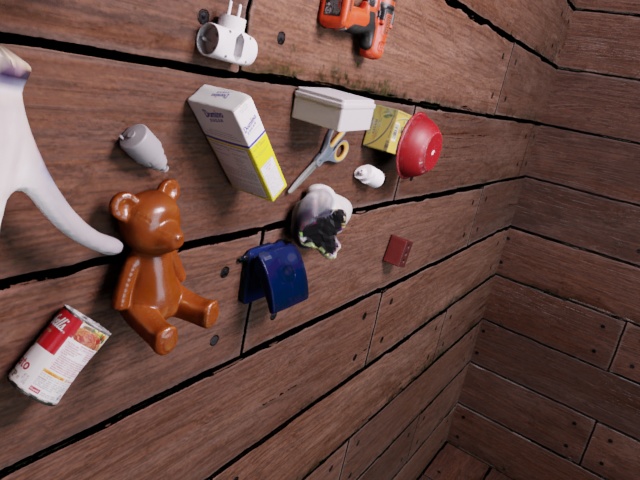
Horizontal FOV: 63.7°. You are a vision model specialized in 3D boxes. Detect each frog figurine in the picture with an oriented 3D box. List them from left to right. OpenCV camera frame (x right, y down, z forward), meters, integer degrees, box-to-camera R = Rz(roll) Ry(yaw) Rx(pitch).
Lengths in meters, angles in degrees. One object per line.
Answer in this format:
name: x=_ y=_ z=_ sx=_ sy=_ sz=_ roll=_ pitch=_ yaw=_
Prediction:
frog figurine: x=0.003 y=-0.052 z=1.027 sx=0.163 sy=0.122 sz=0.134 roll=-88 pitch=169 yaw=-59

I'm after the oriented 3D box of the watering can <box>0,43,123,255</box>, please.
watering can: x=-0.317 y=-0.073 z=0.466 sx=0.348 sy=0.105 sz=0.223 roll=0 pitch=107 yaw=-58
